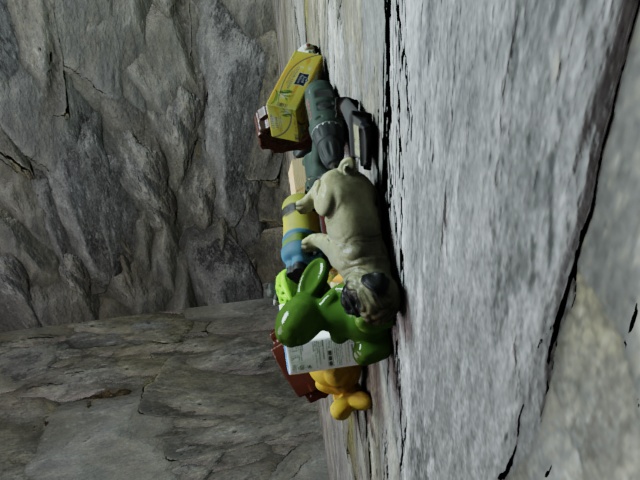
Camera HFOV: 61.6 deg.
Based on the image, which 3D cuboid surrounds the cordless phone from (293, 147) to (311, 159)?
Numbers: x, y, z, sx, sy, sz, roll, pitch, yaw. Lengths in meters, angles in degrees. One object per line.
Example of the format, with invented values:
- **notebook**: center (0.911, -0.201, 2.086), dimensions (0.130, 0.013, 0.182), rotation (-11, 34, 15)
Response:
- **cordless phone**: center (-0.036, -0.258, 1.490), dimensions (0.184, 0.089, 0.147), rotation (71, -174, -56)

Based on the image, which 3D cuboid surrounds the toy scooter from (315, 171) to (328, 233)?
- **toy scooter**: center (0.031, -0.044, 0.964), dimensions (0.184, 0.075, 0.135), rotation (96, 166, -82)

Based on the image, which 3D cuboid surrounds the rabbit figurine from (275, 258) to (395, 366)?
- **rabbit figurine**: center (0.014, 0.103, 0.813), dimensions (0.121, 0.170, 0.159), rotation (90, 171, -49)

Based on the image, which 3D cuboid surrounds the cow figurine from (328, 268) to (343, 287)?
- **cow figurine**: center (0.045, 0.090, 0.981), dimensions (0.098, 0.068, 0.167), rotation (61, -179, -8)

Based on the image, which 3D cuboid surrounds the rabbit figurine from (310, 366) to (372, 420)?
- **rabbit figurine**: center (0.053, 0.297, 1.123), dimensions (0.162, 0.122, 0.173), rotation (-122, 10, -56)

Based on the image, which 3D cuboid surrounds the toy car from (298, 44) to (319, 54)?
- **toy car**: center (-0.031, -0.393, 1.266), dimensions (0.202, 0.056, 0.073), rotation (138, 125, -84)

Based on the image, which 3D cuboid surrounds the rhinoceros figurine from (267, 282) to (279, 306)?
- **rhinoceros figurine**: center (-0.043, 0.136, 1.416), dimensions (0.073, 0.190, 0.112), rotation (-97, 22, -46)

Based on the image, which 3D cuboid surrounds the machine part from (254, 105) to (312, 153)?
- **machine part**: center (-0.071, -0.267, 1.279), dimensions (0.179, 0.179, 0.056), rotation (99, 160, -71)

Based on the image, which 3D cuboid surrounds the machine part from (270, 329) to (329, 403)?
- **machine part**: center (-0.025, 0.278, 1.321), dimensions (0.201, 0.087, 0.201), rotation (57, -160, 2)

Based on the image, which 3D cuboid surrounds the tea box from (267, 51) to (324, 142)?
- **tea box**: center (-0.048, -0.301, 1.125), dimensions (0.098, 0.068, 0.169), rotation (86, -157, -56)

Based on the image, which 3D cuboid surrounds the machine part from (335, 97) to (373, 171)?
- **machine part**: center (0.053, -0.165, 0.782), dimensions (0.139, 0.039, 0.084), rotation (-107, 3, -52)

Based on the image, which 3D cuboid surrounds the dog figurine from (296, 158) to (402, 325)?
- **dog figurine**: center (0.057, 0.000, 0.725), dimensions (0.191, 0.121, 0.172), rotation (-127, 25, -51)

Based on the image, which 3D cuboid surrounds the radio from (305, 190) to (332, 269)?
- **radio**: center (-0.002, -0.004, 1.172), dimensions (0.230, 0.073, 0.131), rotation (-86, -3, -46)

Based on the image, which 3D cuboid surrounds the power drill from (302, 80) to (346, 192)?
- **power drill**: center (0.005, -0.175, 1.043), dimensions (0.207, 0.086, 0.232), rotation (85, 178, -60)

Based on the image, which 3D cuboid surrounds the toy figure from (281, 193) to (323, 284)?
- **toy figure**: center (-0.034, -0.009, 1.014), dimensions (0.089, 0.082, 0.180), rotation (61, -153, -47)
